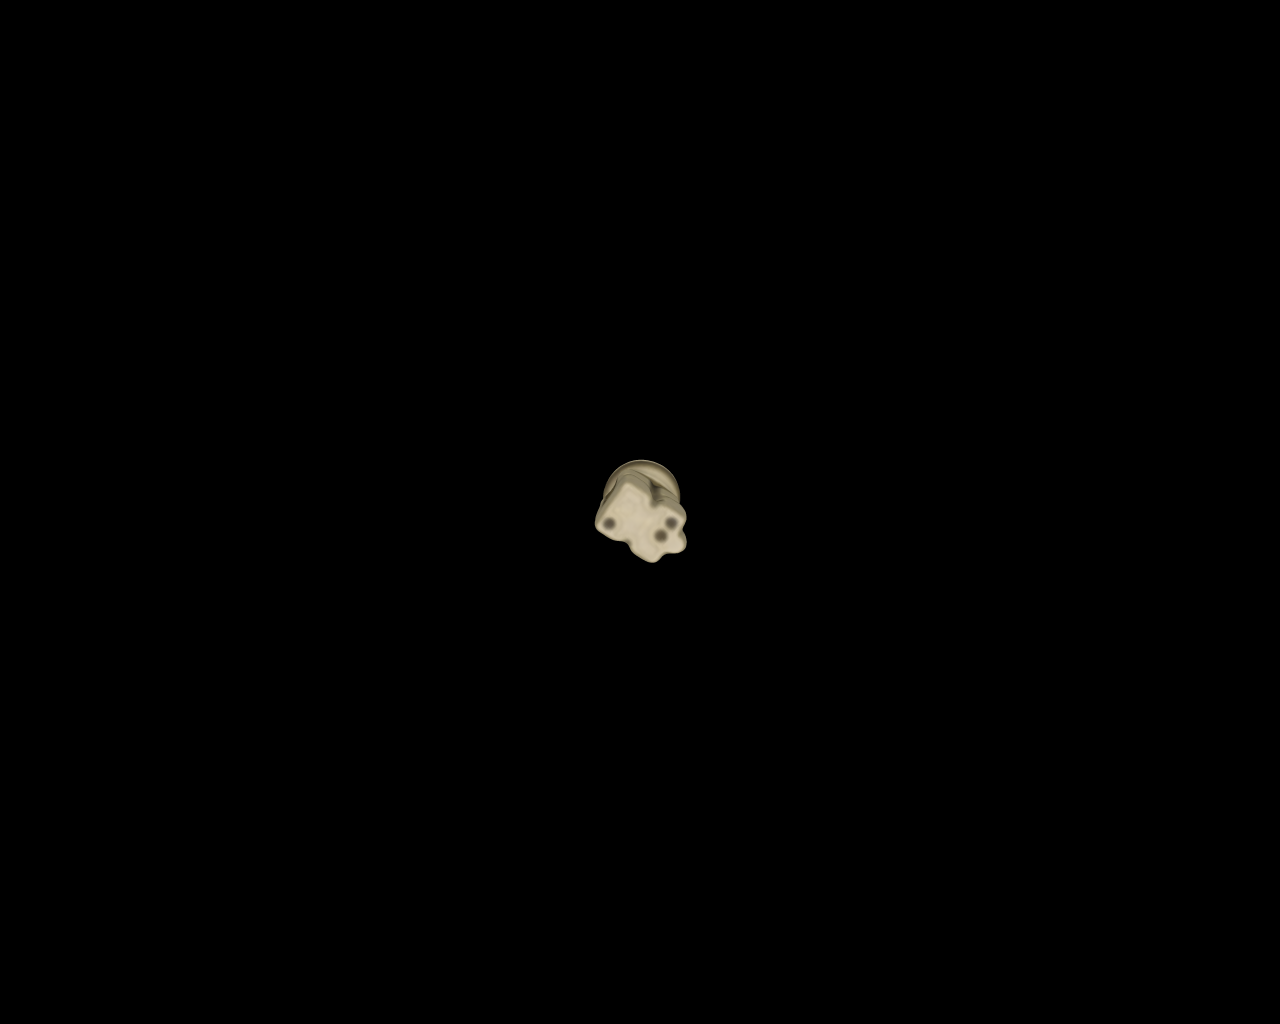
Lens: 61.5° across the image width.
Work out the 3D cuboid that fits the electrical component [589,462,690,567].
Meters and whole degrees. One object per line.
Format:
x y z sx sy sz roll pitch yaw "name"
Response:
0.001 -0.003 0.650 0.066 0.048 0.055 33 16 -11 "electrical component"
